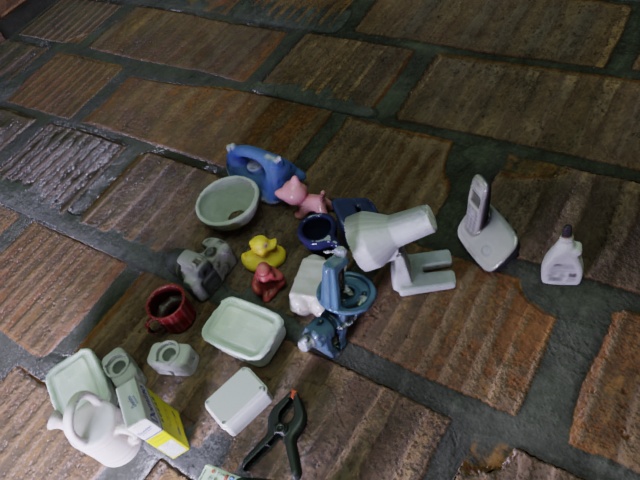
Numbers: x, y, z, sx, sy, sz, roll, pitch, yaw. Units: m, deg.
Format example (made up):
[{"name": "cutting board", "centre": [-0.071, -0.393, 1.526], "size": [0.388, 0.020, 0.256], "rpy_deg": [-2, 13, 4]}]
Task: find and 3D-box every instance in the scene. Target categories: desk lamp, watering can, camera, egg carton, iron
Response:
[{"name": "desk lamp", "centre": [0.166, 0.016, 1.176], "size": [0.203, 0.214, 0.118], "rpy_deg": [-10, 51, 9]}, {"name": "watering can", "centre": [-0.436, 0.359, 1.096], "size": [0.173, 0.194, 0.100], "rpy_deg": [-18, 50, 3]}, {"name": "camera", "centre": [-0.294, 0.050, 1.356], "size": [0.136, 0.101, 0.143], "rpy_deg": [22, 62, 30]}, {"name": "egg carton", "centre": [-0.004, 0.100, 1.254], "size": [0.107, 0.069, 0.150], "rpy_deg": [6, 55, 20]}, {"name": "iron", "centre": [-0.171, -0.195, 1.486], "size": [0.257, 0.142, 0.119], "rpy_deg": [22, 62, 29]}]

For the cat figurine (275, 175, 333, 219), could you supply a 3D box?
[{"name": "cat figurine", "centre": [-0.039, -0.106, 1.394], "size": [0.127, 0.118, 0.067], "rpy_deg": [8, 56, 22]}]

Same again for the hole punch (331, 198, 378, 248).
[{"name": "hole punch", "centre": [0.086, -0.053, 1.333], "size": [0.101, 0.091, 0.108], "rpy_deg": [-21, 50, 0]}]

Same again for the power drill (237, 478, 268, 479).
[{"name": "power drill", "centre": [-0.023, 0.435, 0.907], "size": [0.229, 0.209, 0.075], "rpy_deg": [2, 54, 18]}]

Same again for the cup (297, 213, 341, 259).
[{"name": "cup", "centre": [0.012, 0.005, 1.307], "size": [0.092, 0.095, 0.117], "rpy_deg": [-43, 54, -18]}]

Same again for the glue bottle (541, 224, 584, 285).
[{"name": "glue bottle", "centre": [0.472, 0.027, 1.105], "size": [0.078, 0.173, 0.037], "rpy_deg": [2, 54, 18]}]

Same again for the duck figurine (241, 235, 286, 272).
[{"name": "duck figurine", "centre": [-0.139, 0.025, 1.341], "size": [0.104, 0.086, 0.077], "rpy_deg": [-13, 51, 6]}]

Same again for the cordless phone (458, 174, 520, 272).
[{"name": "cordless phone", "centre": [0.348, -0.037, 1.183], "size": [0.094, 0.185, 0.147], "rpy_deg": [-28, 50, -6]}]

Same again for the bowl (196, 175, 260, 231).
[{"name": "bowl", "centre": [-0.225, -0.081, 1.456], "size": [0.167, 0.075, 0.167], "rpy_deg": [-8, 51, 10]}]

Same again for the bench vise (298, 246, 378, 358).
[{"name": "bench vise", "centre": [0.035, 0.125, 1.125], "size": [0.121, 0.220, 0.207], "rpy_deg": [10, 57, 23]}]

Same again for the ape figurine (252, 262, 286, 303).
[{"name": "ape figurine", "centre": [-0.120, 0.084, 1.285], "size": [0.077, 0.092, 0.076], "rpy_deg": [-12, 51, 8]}]
